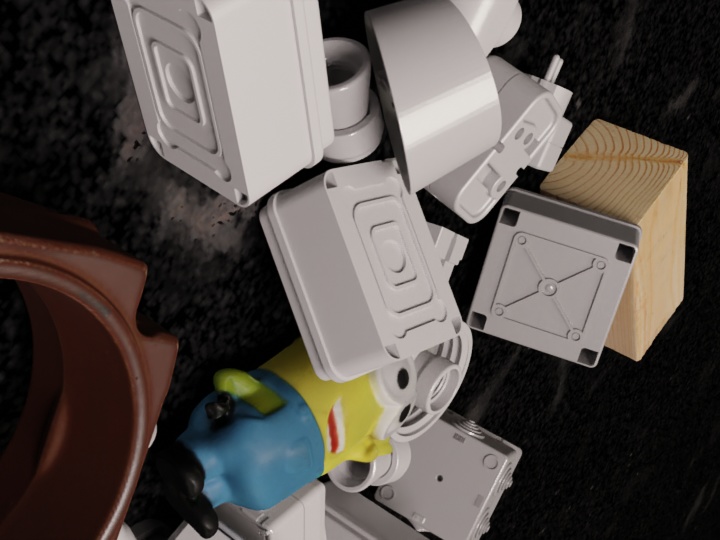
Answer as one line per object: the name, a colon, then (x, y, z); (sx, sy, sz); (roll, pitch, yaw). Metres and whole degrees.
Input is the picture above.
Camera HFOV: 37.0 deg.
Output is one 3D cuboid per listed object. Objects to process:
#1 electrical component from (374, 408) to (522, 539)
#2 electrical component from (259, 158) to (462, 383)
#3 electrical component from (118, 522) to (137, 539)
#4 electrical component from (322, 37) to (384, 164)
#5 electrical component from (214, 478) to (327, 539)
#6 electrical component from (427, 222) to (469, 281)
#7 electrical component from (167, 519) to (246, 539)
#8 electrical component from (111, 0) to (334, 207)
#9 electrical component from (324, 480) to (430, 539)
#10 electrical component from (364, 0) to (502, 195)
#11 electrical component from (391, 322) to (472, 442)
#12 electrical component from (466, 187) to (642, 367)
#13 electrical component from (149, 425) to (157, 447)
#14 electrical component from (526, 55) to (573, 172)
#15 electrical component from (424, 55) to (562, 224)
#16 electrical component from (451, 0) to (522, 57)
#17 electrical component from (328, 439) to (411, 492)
electrical component: (0.069, 0.164, 0.865); (0.099, 0.100, 0.048); (-64, 162, 5)
electrical component: (0.000, 0.000, 0.614); (0.078, 0.057, 0.113); (-17, 86, -49)
electrical component: (-0.147, 0.146, 0.588); (0.040, 0.040, 0.046); (-43, 138, -28)
electrical component: (-0.012, -0.092, 0.588); (0.045, 0.045, 0.055); (-46, 147, -24)
electrical component: (-0.060, 0.160, 0.705); (0.061, 0.062, 0.096); (-34, 140, -38)
electrical component: (0.041, -0.004, 0.737); (0.066, 0.048, 0.055); (19, 91, -59)
electrical component: (-0.076, 0.192, 0.628); (0.061, 0.096, 0.061); (-49, 146, -20)
electrical component: (-0.060, -0.096, 0.482); (0.057, 0.078, 0.113); (-38, 142, -28)
electrical component: (-0.010, 0.228, 0.789); (0.056, 0.109, 0.108); (-5, 119, -57)
electrical component: (0.032, -0.097, 0.579); (0.064, 0.099, 0.099); (-25, 139, -10)
electrical component: (0.038, 0.073, 0.780); (0.108, 0.060, 0.108); (-36, 141, -36)
electrical component: (0.149, 0.005, 0.834); (0.056, 0.109, 0.108); (-52, 159, -65)
electrical component: (-0.131, 0.066, 0.543); (0.048, 0.048, 0.062); (-35, 133, -36)
electrical component: (0.124, -0.113, 0.753); (0.076, 0.047, 0.066); (-68, 165, 10)
electrical component: (0.076, -0.087, 0.697); (0.095, 0.059, 0.054); (-51, 153, 4)
electrical component: (0.074, -0.160, 0.659); (0.079, 0.044, 0.077); (18, 100, -59)
electrical component: (0.007, 0.140, 0.804); (0.055, 0.045, 0.045); (3, 112, -57)
